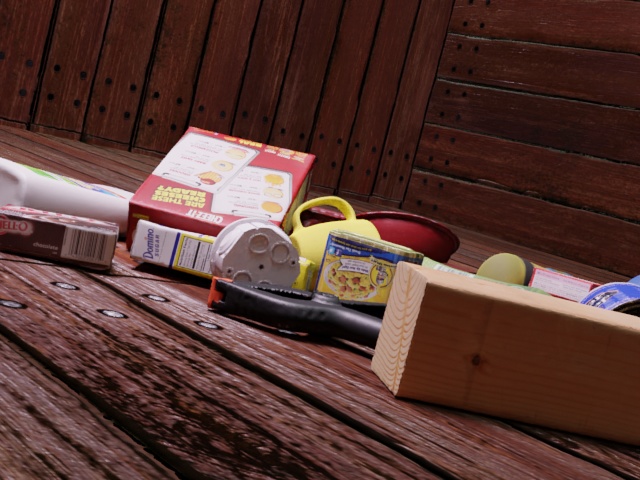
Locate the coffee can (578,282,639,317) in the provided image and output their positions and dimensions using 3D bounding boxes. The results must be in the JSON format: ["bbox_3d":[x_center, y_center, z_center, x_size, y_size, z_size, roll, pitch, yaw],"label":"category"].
[{"bbox_3d":[0.295,0.098,1.009,0.103,0.103,0.140,15,5,6],"label":"coffee can"}]

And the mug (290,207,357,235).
[{"bbox_3d":[-0.009,0.002,1.351,0.093,0.081,0.117,15,5,12],"label":"mug"}]

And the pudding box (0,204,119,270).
[{"bbox_3d":[-0.247,-0.005,1.003,0.113,0.039,0.090,13,5,-10],"label":"pudding box"}]

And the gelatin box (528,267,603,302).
[{"bbox_3d":[0.307,0.061,1.280,0.073,0.030,0.089,15,1,-42],"label":"gelatin box"}]

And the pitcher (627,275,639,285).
[{"bbox_3d":[0.458,0.101,1.274,0.149,0.145,0.243,26,0,-10],"label":"pitcher"}]

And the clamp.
[{"bbox_3d":[0.009,0.068,0.924,0.209,0.036,0.165,11,5,-11],"label":"clamp"}]

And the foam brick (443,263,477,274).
[{"bbox_3d":[0.156,0.058,1.353,0.051,0.053,0.078,17,7,34],"label":"foam brick"}]

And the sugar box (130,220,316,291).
[{"bbox_3d":[-0.095,0.022,1.079,0.176,0.048,0.093,12,-2,4],"label":"sugar box"}]

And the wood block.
[{"bbox_3d":[0.156,0.087,0.818,0.206,0.091,0.090,13,5,-11],"label":"wood block"}]

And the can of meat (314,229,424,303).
[{"bbox_3d":[0.046,0.041,1.057,0.102,0.084,0.057,16,6,27],"label":"can of meat"}]

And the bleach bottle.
[{"bbox_3d":[-0.279,-0.041,1.199,0.103,0.068,0.250,20,5,28],"label":"bleach bottle"}]

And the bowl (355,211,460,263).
[{"bbox_3d":[0.103,0.020,1.418,0.162,0.055,0.162,8,-22,3],"label":"bowl"}]

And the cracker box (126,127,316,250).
[{"bbox_3d":[-0.110,-0.045,1.229,0.164,0.072,0.213,14,31,6],"label":"cracker box"}]
